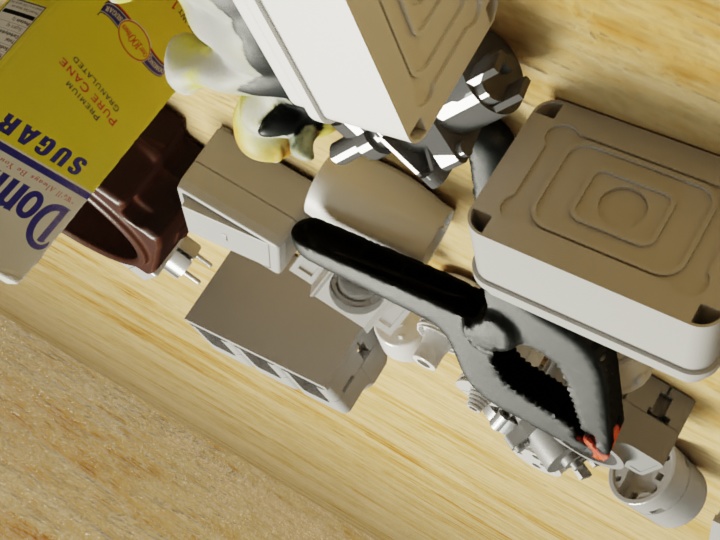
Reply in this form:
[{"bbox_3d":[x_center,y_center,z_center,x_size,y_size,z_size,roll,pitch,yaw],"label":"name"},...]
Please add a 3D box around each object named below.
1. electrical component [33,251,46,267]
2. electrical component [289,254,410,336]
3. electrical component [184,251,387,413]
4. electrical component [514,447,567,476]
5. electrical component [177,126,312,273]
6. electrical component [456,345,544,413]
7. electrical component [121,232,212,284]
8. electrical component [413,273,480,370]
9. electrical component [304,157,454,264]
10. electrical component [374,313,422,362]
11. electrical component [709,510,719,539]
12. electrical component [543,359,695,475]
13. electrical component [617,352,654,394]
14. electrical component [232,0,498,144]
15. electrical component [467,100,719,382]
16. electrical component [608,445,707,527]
[{"bbox_3d":[-0.266,-0.039,0.802,0.074,0.052,0.138,26,162,19],"label":"electrical component"},{"bbox_3d":[0.000,0.000,0.702,0.081,0.042,0.063,34,-157,-13],"label":"electrical component"},{"bbox_3d":[-0.053,0.044,0.881,0.150,0.089,0.061,22,161,31],"label":"electrical component"},{"bbox_3d":[0.144,0.118,0.796,0.045,0.055,0.045,30,163,10],"label":"electrical component"},{"bbox_3d":[-0.070,-0.040,0.727,0.096,0.061,0.061,31,163,6],"label":"electrical component"},{"bbox_3d":[0.089,0.051,0.662,0.043,0.081,0.043,30,163,10],"label":"electrical component"},{"bbox_3d":[-0.167,-0.018,0.954,0.077,0.065,0.047,38,163,-16],"label":"electrical component"},{"bbox_3d":[0.057,0.036,0.709,0.048,0.062,0.048,30,163,10],"label":"electrical component"},{"bbox_3d":[0.011,-0.028,0.644,0.077,0.043,0.079,29,163,9],"label":"electrical component"},{"bbox_3d":[0.035,0.052,0.830,0.040,0.040,0.078,26,163,21],"label":"electrical component"},{"bbox_3d":[0.294,0.189,0.717,0.105,0.060,0.186,25,161,25],"label":"electrical component"},{"bbox_3d":[0.157,0.089,0.691,0.089,0.055,0.050,31,163,6],"label":"electrical component"},{"bbox_3d":[0.139,0.037,0.600,0.048,0.048,0.062,23,154,30],"label":"electrical component"},{"bbox_3d":[-0.002,-0.109,0.382,0.057,0.078,0.113,20,159,29],"label":"electrical component"},{"bbox_3d":[0.110,-0.012,0.453,0.113,0.078,0.057,25,159,24],"label":"electrical component"},{"bbox_3d":[0.214,0.152,0.768,0.047,0.055,0.055,38,163,-30],"label":"electrical component"}]
